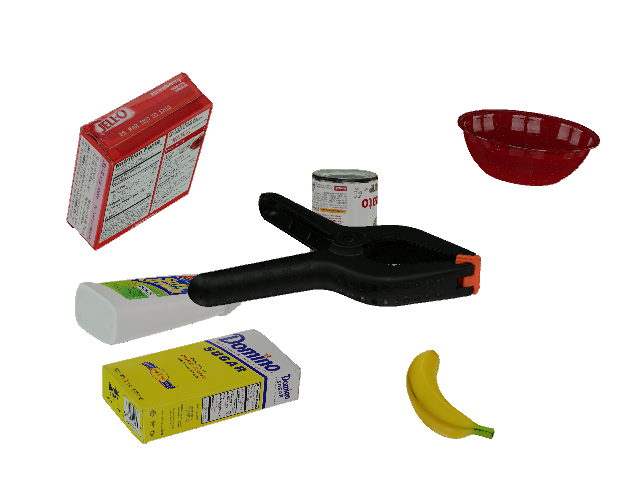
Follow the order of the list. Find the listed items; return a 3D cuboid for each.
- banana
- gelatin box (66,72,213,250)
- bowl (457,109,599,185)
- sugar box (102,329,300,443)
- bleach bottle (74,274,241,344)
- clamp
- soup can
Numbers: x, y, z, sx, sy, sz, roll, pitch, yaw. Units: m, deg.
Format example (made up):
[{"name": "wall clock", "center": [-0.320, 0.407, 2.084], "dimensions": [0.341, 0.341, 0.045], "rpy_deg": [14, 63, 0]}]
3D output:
[{"name": "banana", "center": [0.137, 0.184, 1.269], "dimensions": [0.069, 0.037, 0.198], "rpy_deg": [10, 21, -19]}, {"name": "gelatin box", "center": [-0.102, -0.044, 0.597], "dimensions": [0.073, 0.030, 0.089], "rpy_deg": [-36, -17, -34]}, {"name": "bowl", "center": [0.234, -0.103, 1.223], "dimensions": [0.162, 0.055, 0.162], "rpy_deg": [5, 22, -2]}, {"name": "sugar box", "center": [-0.117, 0.141, 1.062], "dimensions": [0.175, 0.048, 0.093], "rpy_deg": [-14, 31, -32]}, {"name": "bleach bottle", "center": [-0.205, 0.081, 1.476], "dimensions": [0.250, 0.068, 0.103], "rpy_deg": [-10, 26, -43]}, {"name": "clamp", "center": [0.019, 0.009, 0.827], "dimensions": [0.210, 0.036, 0.164], "rpy_deg": [3, 29, 10]}, {"name": "soup can", "center": [0.023, -0.017, 1.073], "dimensions": [0.068, 0.102, 0.068], "rpy_deg": [2, 13, -1]}]
